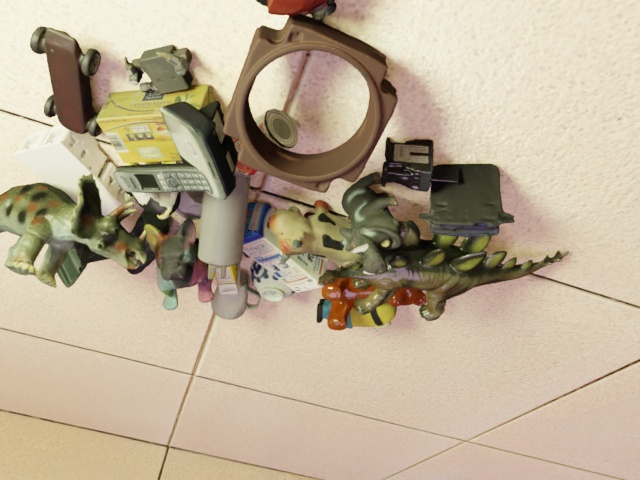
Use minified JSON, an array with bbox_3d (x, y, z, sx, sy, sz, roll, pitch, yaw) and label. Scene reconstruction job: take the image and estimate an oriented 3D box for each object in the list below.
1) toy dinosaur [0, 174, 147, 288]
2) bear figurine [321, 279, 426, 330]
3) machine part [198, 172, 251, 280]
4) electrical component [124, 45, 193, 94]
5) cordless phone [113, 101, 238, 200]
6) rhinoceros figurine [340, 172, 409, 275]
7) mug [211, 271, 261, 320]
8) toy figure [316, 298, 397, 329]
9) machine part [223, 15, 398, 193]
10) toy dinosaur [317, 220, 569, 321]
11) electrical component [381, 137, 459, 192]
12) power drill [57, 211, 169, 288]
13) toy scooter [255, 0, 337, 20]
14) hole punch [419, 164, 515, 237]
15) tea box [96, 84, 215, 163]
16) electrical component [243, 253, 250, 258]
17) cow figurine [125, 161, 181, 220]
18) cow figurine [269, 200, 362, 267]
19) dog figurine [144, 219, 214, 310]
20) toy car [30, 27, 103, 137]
[{"bbox_3d":[-0.485,-0.035,0.920,0.405,0.192,0.131,15,159,27],"label":"toy dinosaur"},{"bbox_3d":[0.116,0.111,1.096,0.196,0.132,0.120,4,124,17],"label":"bear figurine"},{"bbox_3d":[-0.162,-0.046,0.911,0.079,0.079,0.243,9,106,1],"label":"machine part"},{"bbox_3d":[-0.228,-0.241,0.765,0.102,0.045,0.078,-1,141,14],"label":"electrical component"},{"bbox_3d":[-0.219,-0.123,0.768,0.184,0.089,0.146,-3,143,8],"label":"cordless phone"},{"bbox_3d":[0.081,-0.028,0.871,0.112,0.190,0.073,-21,134,8],"label":"rhinoceros figurine"},{"bbox_3d":[-0.188,0.122,1.218,0.110,0.081,0.107,17,134,-2],"label":"mug"},{"bbox_3d":[0.081,0.156,1.203,0.180,0.082,0.089,2,145,14],"label":"toy figure"},{"bbox_3d":[-0.014,-0.176,0.716,0.201,0.087,0.200,21,120,-13],"label":"machine part"},{"bbox_3d":[0.220,0.055,0.964,0.471,0.105,0.198,0,143,-20],"label":"toy dinosaur"},{"bbox_3d":[0.156,-0.114,0.827,0.119,0.075,0.047,8,145,8],"label":"electrical component"},{"bbox_3d":[-0.409,0.030,1.067,0.207,0.086,0.232,-10,157,-46],"label":"power drill"},{"bbox_3d":[0.008,-0.316,0.591,0.135,0.075,0.183,19,138,-15],"label":"toy scooter"},{"bbox_3d":[0.232,-0.052,0.867,0.142,0.116,0.092,3,151,9],"label":"hole punch"},{"bbox_3d":[-0.241,-0.178,0.833,0.170,0.068,0.098,-1,143,11],"label":"tea box"},{"bbox_3d":[-0.132,0.014,1.106,0.063,0.021,0.093,-8,140,21],"label":"electrical component"},{"bbox_3d":[-0.289,-0.087,0.910,0.168,0.068,0.098,14,118,53],"label":"cow figurine"},{"bbox_3d":[-0.002,-0.003,0.968,0.195,0.127,0.085,22,139,-21],"label":"cow figurine"},{"bbox_3d":[-0.266,0.023,1.021,0.108,0.192,0.219,-5,139,-6],"label":"dog figurine"},{"bbox_3d":[-0.369,-0.233,0.800,0.089,0.053,0.202,25,146,-3],"label":"toy car"}]
